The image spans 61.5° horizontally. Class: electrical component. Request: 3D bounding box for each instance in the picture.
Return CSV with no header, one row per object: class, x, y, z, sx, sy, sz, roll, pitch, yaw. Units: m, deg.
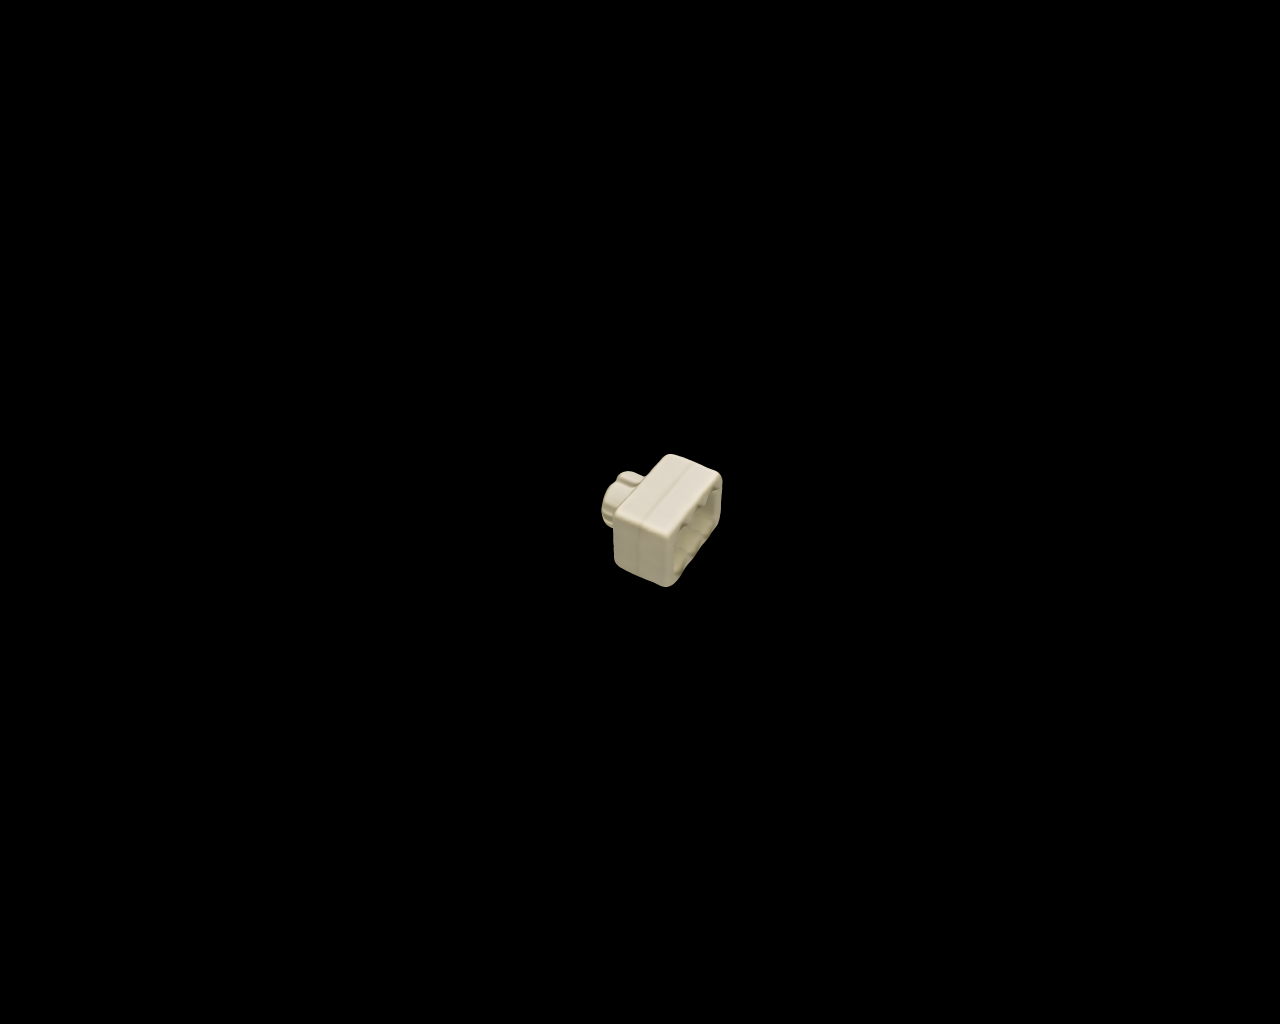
electrical component,0.001,-0.003,0.650,0.077,0.047,0.066,24,50,22
